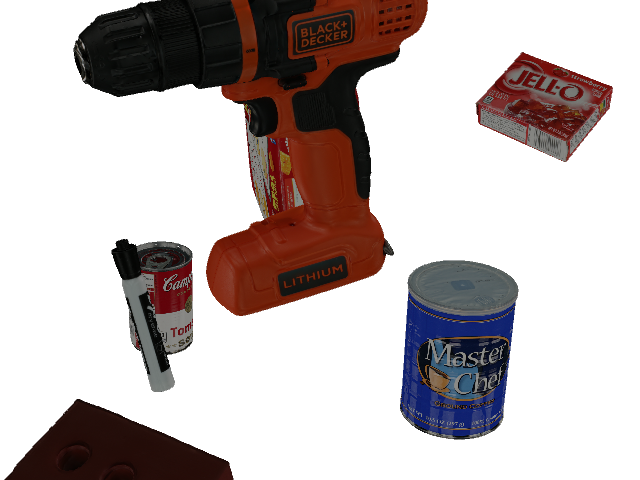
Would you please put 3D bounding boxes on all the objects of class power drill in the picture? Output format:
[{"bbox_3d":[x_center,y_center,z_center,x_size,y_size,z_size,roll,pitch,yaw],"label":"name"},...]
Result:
[{"bbox_3d":[-0.030,-0.052,0.570,0.184,0.188,0.057,-15,39,-18],"label":"power drill"}]

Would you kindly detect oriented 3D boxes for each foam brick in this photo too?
[{"bbox_3d":[-0.078,0.110,0.428,0.078,0.051,0.052,17,43,22],"label":"foam brick"}]

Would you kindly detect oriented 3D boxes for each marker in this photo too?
[{"bbox_3d":[-0.134,0.057,0.803,0.020,0.121,0.020,-12,17,3],"label":"marker"}]

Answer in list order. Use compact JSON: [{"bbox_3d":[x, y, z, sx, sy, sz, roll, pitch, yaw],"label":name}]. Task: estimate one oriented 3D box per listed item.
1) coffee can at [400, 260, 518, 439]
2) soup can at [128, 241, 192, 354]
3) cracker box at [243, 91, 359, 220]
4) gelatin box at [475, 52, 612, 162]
[{"bbox_3d":[0.131,0.103,1.023,0.103,0.140,0.103,1,25,-1],"label":"coffee can"},{"bbox_3d":[-0.168,0.061,1.124,0.068,0.102,0.068,2,24,-1],"label":"soup can"},{"bbox_3d":[-0.019,-0.083,0.893,0.072,0.164,0.214,-9,28,-8],"label":"cracker box"},{"bbox_3d":[0.187,-0.114,0.896,0.089,0.073,0.030,29,-29,27],"label":"gelatin box"}]
